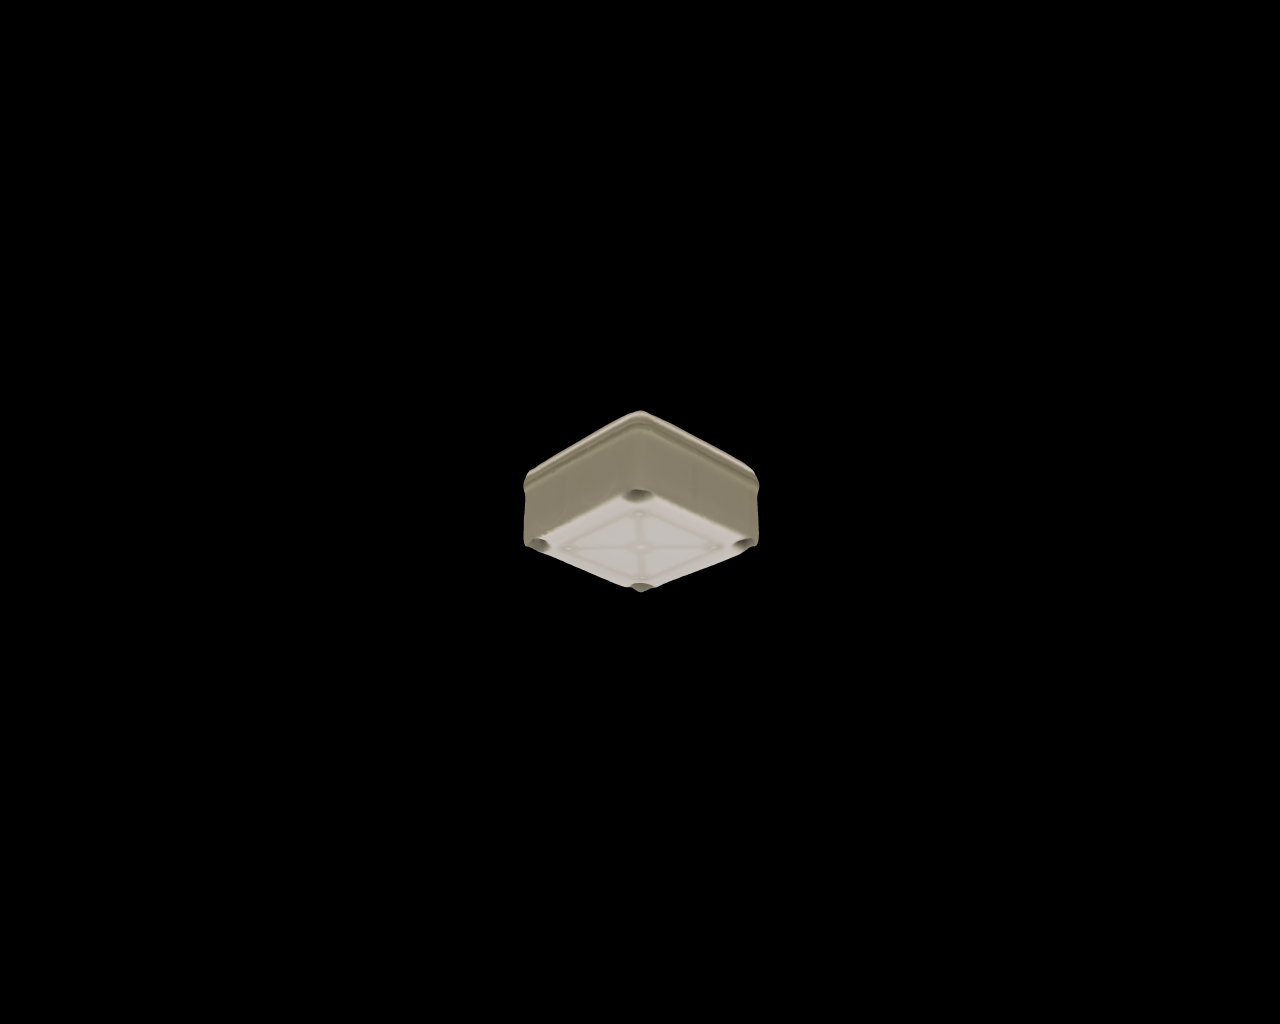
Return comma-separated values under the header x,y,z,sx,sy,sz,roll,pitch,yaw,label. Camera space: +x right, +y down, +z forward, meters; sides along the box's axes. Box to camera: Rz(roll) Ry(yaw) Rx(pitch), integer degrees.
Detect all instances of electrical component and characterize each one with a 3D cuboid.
x,y,z,sx,sy,sz,roll,pitch,yaw,label
0.001,-0.003,0.650,0.108,0.056,0.108,25,-37,-38,electrical component
